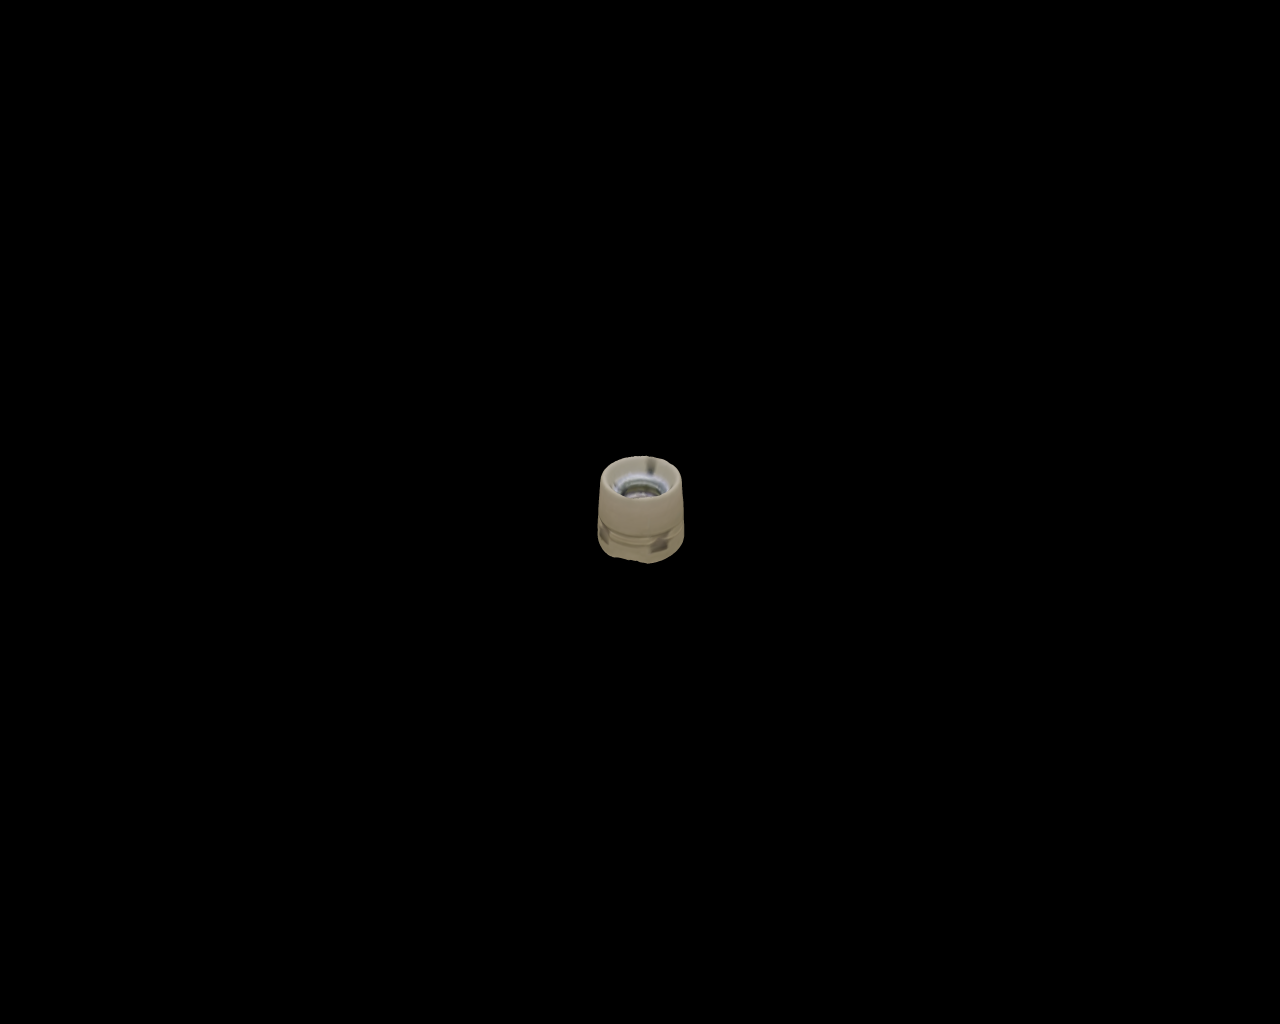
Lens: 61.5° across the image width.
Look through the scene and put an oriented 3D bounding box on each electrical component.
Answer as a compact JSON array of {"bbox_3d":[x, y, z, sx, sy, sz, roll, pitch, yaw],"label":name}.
[{"bbox_3d":[0.001,-0.003,0.650,0.055,0.047,0.055,0,36,0],"label":"electrical component"}]
